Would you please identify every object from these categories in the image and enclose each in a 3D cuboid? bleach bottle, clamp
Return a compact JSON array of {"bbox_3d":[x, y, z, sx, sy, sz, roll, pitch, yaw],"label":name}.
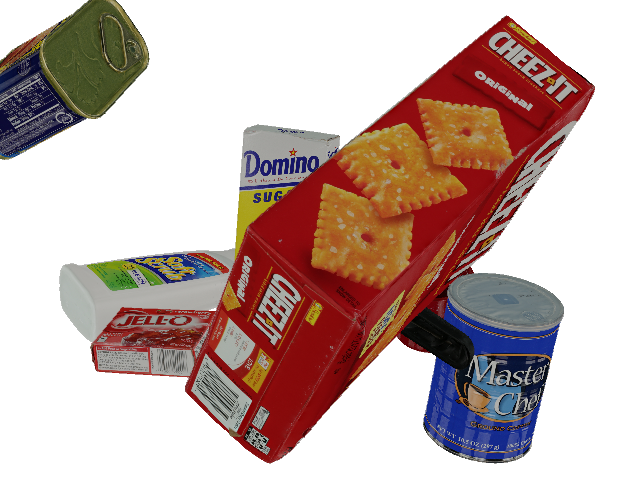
[{"bbox_3d":[-0.168,0.049,1.248,0.250,0.068,0.103,-13,34,-32],"label":"bleach bottle"},{"bbox_3d":[0.044,0.044,0.777,0.120,0.039,0.171,9,31,-6],"label":"clamp"}]

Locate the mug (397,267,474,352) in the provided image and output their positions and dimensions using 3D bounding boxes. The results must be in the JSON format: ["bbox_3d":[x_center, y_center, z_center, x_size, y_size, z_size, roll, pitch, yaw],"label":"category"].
[{"bbox_3d":[0.131,0.076,1.188,0.093,0.081,0.117,-25,41,-31],"label":"mug"}]

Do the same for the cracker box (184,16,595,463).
[{"bbox_3d":[0.036,0.002,0.560,0.213,0.072,0.164,-40,-14,-35],"label":"cracker box"}]

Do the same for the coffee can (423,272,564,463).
[{"bbox_3d":[0.155,0.114,0.966,0.103,0.140,0.103,7,23,-3],"label":"coffee can"}]

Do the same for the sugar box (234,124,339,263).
[{"bbox_3d":[-0.036,-0.024,1.081,0.093,0.176,0.048,9,16,18],"label":"sugar box"}]

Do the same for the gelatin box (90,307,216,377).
[{"bbox_3d":[-0.138,0.084,0.899,0.089,0.030,0.073,2,21,10],"label":"gelatin box"}]

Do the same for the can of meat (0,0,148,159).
[{"bbox_3d":[-0.172,-0.105,0.689,0.084,0.057,0.102,-21,25,30],"label":"can of meat"}]
